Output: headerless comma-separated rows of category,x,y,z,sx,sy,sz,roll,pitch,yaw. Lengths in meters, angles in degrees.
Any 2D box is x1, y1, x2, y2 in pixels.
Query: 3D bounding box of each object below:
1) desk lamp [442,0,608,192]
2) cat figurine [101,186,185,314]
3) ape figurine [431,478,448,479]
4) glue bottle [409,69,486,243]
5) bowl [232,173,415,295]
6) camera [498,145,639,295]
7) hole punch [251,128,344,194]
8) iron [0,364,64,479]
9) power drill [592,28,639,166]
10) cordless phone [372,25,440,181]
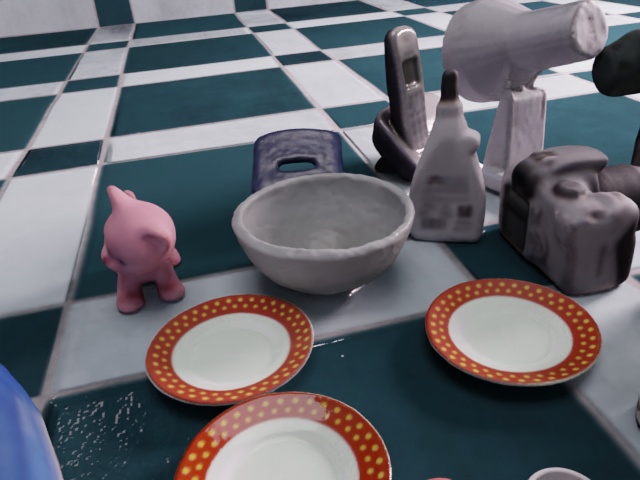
desk lamp,0.240,-0.167,0.660,0.118,0.214,0.202,-19,33,-24
cat figurine,-0.165,-0.002,0.522,0.067,0.118,0.127,-14,31,-16
ape figurine,0.051,0.144,0.261,0.076,0.092,0.077,-16,31,-19
glue bottle,0.127,-0.080,0.564,0.078,0.173,0.037,4,31,14
bowl,0.005,0.002,0.536,0.167,0.075,0.167,-3,30,2
camera,0.257,-0.034,0.539,0.137,0.101,0.143,-9,30,-8
hole punch,-0.022,-0.070,0.650,0.108,0.091,0.101,-4,30,1
iron,-0.197,0.123,0.282,0.119,0.141,0.257,-23,34,-29
power drill,0.402,-0.152,0.616,0.229,0.209,0.075,-8,30,-6
cordless phone,0.130,-0.181,0.729,0.093,0.185,0.148,17,36,33
